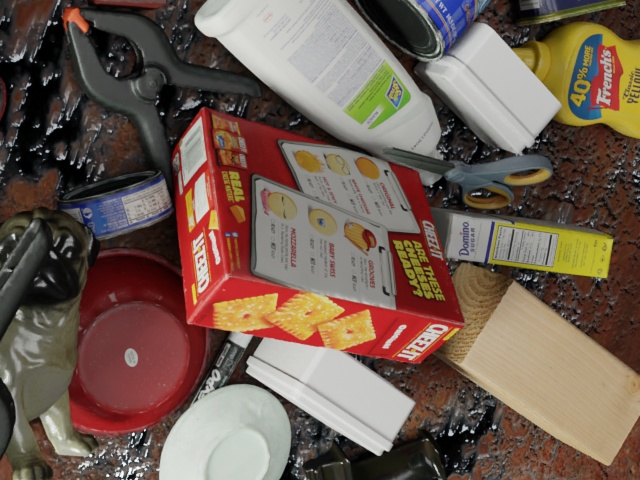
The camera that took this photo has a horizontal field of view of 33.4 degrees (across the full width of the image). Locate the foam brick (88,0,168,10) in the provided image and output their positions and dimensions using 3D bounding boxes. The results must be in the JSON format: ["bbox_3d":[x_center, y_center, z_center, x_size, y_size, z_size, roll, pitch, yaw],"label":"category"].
[{"bbox_3d":[-0.148,-0.217,0.816,0.052,0.051,0.078,-3,100,-23],"label":"foam brick"}]

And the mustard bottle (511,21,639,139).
[{"bbox_3d":[0.255,-0.154,1.003,0.191,0.058,0.096,7,102,-24],"label":"mustard bottle"}]

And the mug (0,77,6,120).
[{"bbox_3d":[-0.275,-0.100,0.767,0.117,0.093,0.081,-4,109,-61],"label":"mug"}]

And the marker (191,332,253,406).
[{"bbox_3d":[-0.094,0.128,0.916,0.020,0.020,0.121,31,86,-25],"label":"marker"}]

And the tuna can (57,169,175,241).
[{"bbox_3d":[-0.158,-0.027,0.825,0.086,0.086,0.034,-19,104,-20],"label":"tuna can"}]

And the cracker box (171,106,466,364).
[{"bbox_3d":[-0.006,0.001,0.838,0.213,0.164,0.072,14,137,-31],"label":"cracker box"}]

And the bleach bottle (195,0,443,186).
[{"bbox_3d":[0.017,-0.130,0.900,0.102,0.068,0.250,-49,117,-6],"label":"bleach bottle"}]

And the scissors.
[{"bbox_3d":[0.136,-0.064,0.918,0.201,0.096,0.016,26,46,-59],"label":"scissors"}]

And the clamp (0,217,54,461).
[{"bbox_3d":[-0.256,0.088,0.681,0.164,0.036,0.210,-1,108,-24],"label":"clamp"}]

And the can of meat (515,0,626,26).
[{"bbox_3d":[0.223,-0.247,0.974,0.102,0.058,0.084,-16,103,-22],"label":"can of meat"}]

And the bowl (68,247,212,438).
[{"bbox_3d":[-0.156,0.089,0.862,0.161,0.055,0.162,-4,100,-23],"label":"bowl"}]

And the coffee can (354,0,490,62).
[{"bbox_3d":[0.107,-0.235,0.898,0.140,0.103,0.102,-49,114,-10],"label":"coffee can"}]

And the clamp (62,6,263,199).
[{"bbox_3d":[-0.139,-0.114,0.846,0.171,0.039,0.120,31,82,-26],"label":"clamp"}]

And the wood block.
[{"bbox_3d":[0.203,0.117,1.008,0.205,0.090,0.091,35,84,-25],"label":"wood block"}]

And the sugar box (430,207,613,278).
[{"bbox_3d":[0.168,0.001,0.971,0.176,0.093,0.048,4,96,-24],"label":"sugar box"}]
